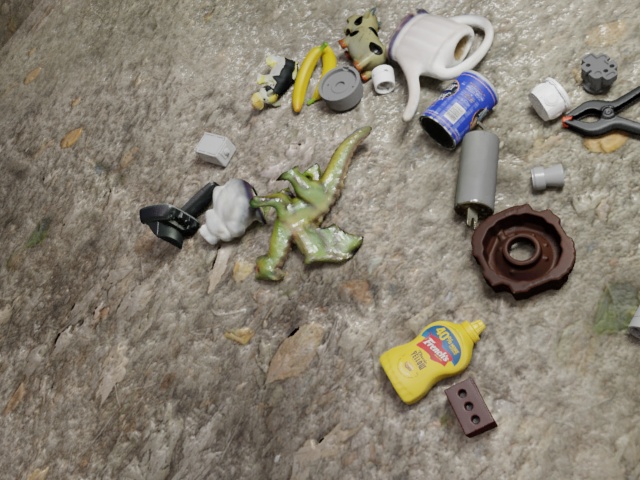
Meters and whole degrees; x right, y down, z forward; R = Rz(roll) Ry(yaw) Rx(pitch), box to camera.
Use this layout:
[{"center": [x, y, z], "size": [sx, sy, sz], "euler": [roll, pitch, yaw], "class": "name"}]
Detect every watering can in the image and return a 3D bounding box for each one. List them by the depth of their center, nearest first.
[{"center": [0.243, -0.423, 1.196], "size": [0.351, 0.102, 0.227], "euler": [-44, 55, -14], "class": "watering can"}]

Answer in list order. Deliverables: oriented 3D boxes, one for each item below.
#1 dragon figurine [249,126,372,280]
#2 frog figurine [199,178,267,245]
[{"center": [0.003, -0.057, 1.135], "size": [0.409, 0.121, 0.245], "euler": [-36, 72, 4], "class": "dragon figurine"}, {"center": [-0.217, -0.066, 1.207], "size": [0.160, 0.121, 0.139], "euler": [-25, 76, -3], "class": "frog figurine"}]
